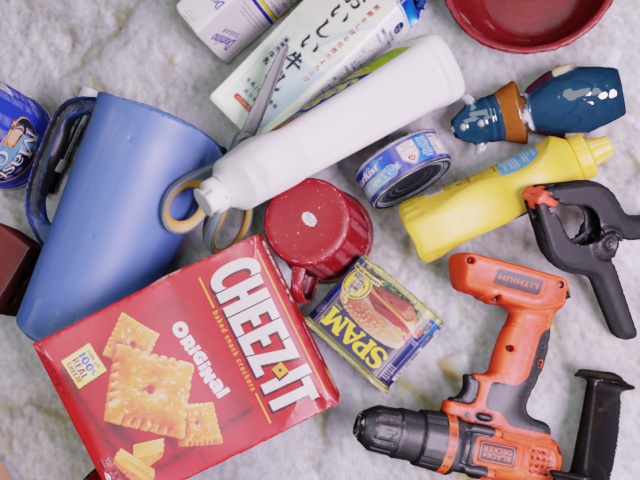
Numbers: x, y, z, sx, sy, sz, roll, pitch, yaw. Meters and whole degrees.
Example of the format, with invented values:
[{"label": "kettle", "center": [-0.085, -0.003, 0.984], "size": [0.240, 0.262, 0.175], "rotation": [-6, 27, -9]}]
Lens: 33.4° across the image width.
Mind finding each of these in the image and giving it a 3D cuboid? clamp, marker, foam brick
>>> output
[{"label": "clamp", "center": [0.245, -0.006, 0.904], "size": [0.171, 0.039, 0.120], "rotation": [41, 78, -27]}, {"label": "marker", "center": [-0.260, -0.101, 1.097], "size": [0.020, 0.020, 0.121], "rotation": [23, 87, 17]}, {"label": "foam brick", "center": [-0.316, 0.030, 1.071], "size": [0.051, 0.053, 0.078], "rotation": [30, 90, 17]}]

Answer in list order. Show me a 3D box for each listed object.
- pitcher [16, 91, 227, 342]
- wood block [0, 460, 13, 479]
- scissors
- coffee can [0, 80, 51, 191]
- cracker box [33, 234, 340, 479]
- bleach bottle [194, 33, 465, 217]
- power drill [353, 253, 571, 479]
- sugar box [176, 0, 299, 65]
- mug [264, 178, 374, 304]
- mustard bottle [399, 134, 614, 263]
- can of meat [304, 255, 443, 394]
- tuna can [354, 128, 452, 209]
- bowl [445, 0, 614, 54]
[{"label": "pitcher", "center": [-0.202, -0.013, 1.014], "size": [0.149, 0.144, 0.243], "rotation": [23, 89, 58]}, {"label": "wood block", "center": [-0.344, 0.260, 1.018], "size": [0.091, 0.090, 0.206], "rotation": [-39, 74, 5]}, {"label": "scissors", "center": [-0.088, -0.082, 0.959], "size": [0.096, 0.016, 0.202], "rotation": [4, 105, -26]}, {"label": "coffee can", "center": [-0.339, -0.113, 1.056], "size": [0.103, 0.140, 0.103], "rotation": [-2, 80, 13]}, {"label": "cracker box", "center": [-0.112, 0.112, 0.921], "size": [0.213, 0.072, 0.164], "rotation": [-26, 90, 1]}, {"label": "bleach bottle", "center": [0.003, -0.094, 0.937], "size": [0.250, 0.103, 0.068], "rotation": [-33, 103, -22]}, {"label": "power drill", "center": [0.131, 0.109, 0.914], "size": [0.184, 0.057, 0.187], "rotation": [14, 84, -13]}, {"label": "sugar box", "center": [-0.051, -0.255, 1.033], "size": [0.176, 0.093, 0.048], "rotation": [-38, 73, 4]}, {"label": "mug", "center": [-0.006, 0.001, 0.983], "size": [0.093, 0.081, 0.117], "rotation": [15, 84, 16]}, {"label": "mustard bottle", "center": [0.166, -0.044, 0.940], "size": [0.192, 0.096, 0.058], "rotation": [-25, 95, 8]}, {"label": "can of meat", "center": [0.049, 0.075, 0.970], "size": [0.102, 0.057, 0.084], "rotation": [41, 89, 16]}, {"label": "tuna can", "center": [0.076, -0.064, 0.972], "size": [0.086, 0.086, 0.034], "rotation": [-31, 76, 7]}, {"label": "bowl", "center": [0.195, -0.240, 0.988], "size": [0.162, 0.055, 0.162], "rotation": [-3, 80, 14]}]
